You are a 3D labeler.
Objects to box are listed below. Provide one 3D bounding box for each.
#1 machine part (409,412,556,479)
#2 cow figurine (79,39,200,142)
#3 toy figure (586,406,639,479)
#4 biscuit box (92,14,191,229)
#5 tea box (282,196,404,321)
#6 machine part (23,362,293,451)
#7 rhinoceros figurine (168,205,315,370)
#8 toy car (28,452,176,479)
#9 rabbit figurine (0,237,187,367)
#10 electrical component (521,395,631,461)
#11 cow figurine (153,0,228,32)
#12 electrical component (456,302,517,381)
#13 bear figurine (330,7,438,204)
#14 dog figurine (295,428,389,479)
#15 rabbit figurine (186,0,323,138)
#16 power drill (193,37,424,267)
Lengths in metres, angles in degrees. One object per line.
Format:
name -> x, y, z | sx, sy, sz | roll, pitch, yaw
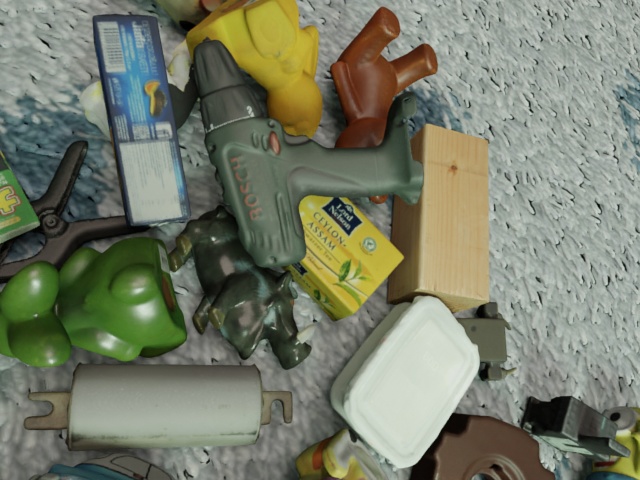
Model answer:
machine part -> 0.179, 0.280, 0.591 | 0.179, 0.056, 0.179 | 6, 71, -18
cow figurine -> -0.173, -0.162, 0.606 | 0.167, 0.068, 0.098 | -43, 96, -22
toy figure -> 0.366, 0.286, 0.641 | 0.089, 0.082, 0.180 | 39, 56, -25
biscuit box -> -0.177, -0.114, 0.532 | 0.059, 0.063, 0.202 | -10, 90, -21
tea box -> -0.001, -0.002, 0.614 | 0.169, 0.068, 0.098 | 44, 66, 0
machine part -> -0.143, 0.156, 0.509 | 0.243, 0.079, 0.079 | 4, 72, -17
rhinoceros figurine -> -0.081, 0.055, 0.571 | 0.112, 0.073, 0.190 | -29, 82, -35
toy car -> -0.173, 0.240, 0.458 | 0.161, 0.109, 0.103 | 37, 23, -6
rabbit figurine -> -0.221, 0.070, 0.485 | 0.170, 0.159, 0.121 | -15, 90, -7
electrical component -> 0.300, 0.216, 0.619 | 0.075, 0.119, 0.048 | 30, 66, -5
cow figurine -> -0.199, -0.327, 0.635 | 0.195, 0.127, 0.085 | 38, 65, -20
electrical component -> 0.200, 0.128, 0.657 | 0.078, 0.045, 0.102 | -7, 70, 9
bear figurine -> 0.070, -0.154, 0.649 | 0.120, 0.132, 0.196 | 26, 51, -36
dog figurine -> -0.040, 0.291, 0.493 | 0.219, 0.191, 0.108 | -37, 91, 9
rabbit figurine -> -0.054, -0.198, 0.626 | 0.173, 0.122, 0.162 | 59, 22, -29
power drill -> -0.007, -0.096, 0.531 | 0.207, 0.086, 0.232 | -9, 92, -11
